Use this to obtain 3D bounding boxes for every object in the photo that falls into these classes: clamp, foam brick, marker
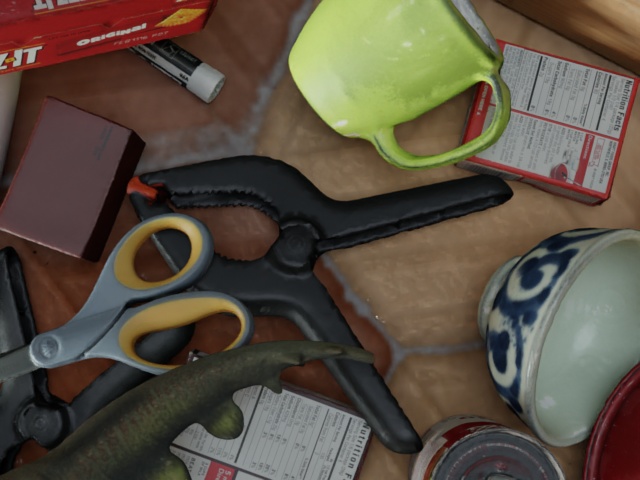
[{"bbox_3d":[-0.004,0.001,0.594,0.210,0.036,0.164,27,72,9],"label":"clamp"},{"bbox_3d":[-0.137,-0.032,0.593,0.053,0.051,0.078,22,86,0],"label":"foam brick"},{"bbox_3d":[-0.109,-0.120,0.617,0.121,0.020,0.020,34,85,2],"label":"marker"},{"bbox_3d":[-0.137,0.096,0.586,0.120,0.039,0.171,9,90,12],"label":"clamp"}]

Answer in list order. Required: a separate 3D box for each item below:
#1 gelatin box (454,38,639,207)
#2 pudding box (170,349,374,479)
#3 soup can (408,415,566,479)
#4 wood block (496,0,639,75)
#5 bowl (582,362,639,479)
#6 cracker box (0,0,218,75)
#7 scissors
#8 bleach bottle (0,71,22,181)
[{"bbox_3d":[0.129,-0.067,0.610,0.089,0.030,0.073,16,84,1],"label":"gelatin box"},{"bbox_3d":[-0.035,0.120,0.588,0.113,0.039,0.090,21,83,-2],"label":"pudding box"},{"bbox_3d":[0.084,0.128,0.556,0.068,0.102,0.068,0,85,-1],"label":"soup can"},{"bbox_3d":[0.176,-0.155,0.588,0.206,0.091,0.090,28,85,1],"label":"wood block"},{"bbox_3d":[0.223,0.132,0.563,0.162,0.055,0.162,0,90,-15],"label":"bowl"},{"bbox_3d":[-0.161,-0.196,0.541,0.164,0.072,0.214,-17,80,-21],"label":"cracker box"},{"bbox_3d":[-0.136,0.038,0.566,0.202,0.016,0.096,-5,77,4],"label":"scissors"},{"bbox_3d":[-0.218,-0.028,0.587,0.102,0.068,0.251,6,88,-7],"label":"bleach bottle"}]
